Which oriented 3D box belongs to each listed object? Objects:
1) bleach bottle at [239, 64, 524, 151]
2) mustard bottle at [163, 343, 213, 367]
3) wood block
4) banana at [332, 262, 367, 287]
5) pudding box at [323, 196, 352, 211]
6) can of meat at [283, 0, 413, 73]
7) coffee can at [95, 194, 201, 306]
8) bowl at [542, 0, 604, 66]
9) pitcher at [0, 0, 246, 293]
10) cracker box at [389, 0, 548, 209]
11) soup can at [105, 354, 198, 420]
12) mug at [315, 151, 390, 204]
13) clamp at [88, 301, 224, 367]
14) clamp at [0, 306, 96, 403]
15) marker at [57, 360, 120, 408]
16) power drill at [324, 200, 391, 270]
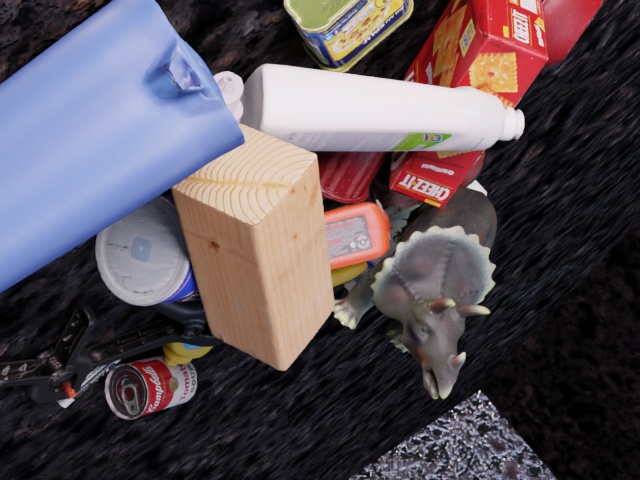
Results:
[{"bbox_3d":[0.060,-0.109,0.956,0.250,0.068,0.103,2,171,-17],"label":"bleach bottle"},{"bbox_3d":[-0.136,0.086,1.260,0.096,0.058,0.192,-15,149,-50],"label":"mustard bottle"},{"bbox_3d":[-0.053,0.011,0.935,0.090,0.091,0.206,-50,152,-30],"label":"wood block"},{"bbox_3d":[-0.017,0.048,1.404,0.070,0.037,0.197,-30,161,35],"label":"banana"},{"bbox_3d":[-0.005,-0.037,1.247,0.090,0.039,0.113,-29,159,-6],"label":"pudding box"},{"bbox_3d":[0.024,-0.201,0.906,0.102,0.057,0.084,-40,160,2],"label":"can of meat"},{"bbox_3d":[-0.130,0.008,1.016,0.103,0.103,0.140,-47,161,19],"label":"coffee can"},{"bbox_3d":[0.275,-0.253,1.200,0.162,0.055,0.162,-56,176,-7],"label":"bowl"},{"bbox_3d":[-0.184,-0.058,0.742,0.243,0.145,0.149,-35,149,-4],"label":"pitcher"},{"bbox_3d":[0.143,-0.164,1.078,0.164,0.072,0.214,-83,-162,-44],"label":"cracker box"},{"bbox_3d":[-0.207,0.179,1.320,0.069,0.068,0.102,-48,160,24],"label":"soup can"},{"bbox_3d":[0.018,-0.101,1.102,0.117,0.093,0.082,15,126,-24],"label":"mug"},{"bbox_3d":[-0.146,0.081,1.163,0.209,0.036,0.165,-4,146,-20],"label":"clamp"},{"bbox_3d":[-0.271,0.125,1.118,0.120,0.039,0.171,-32,165,-7],"label":"clamp"},{"bbox_3d":[-0.255,0.148,1.234,0.121,0.020,0.020,-41,162,1],"label":"marker"},{"bbox_3d":[-0.007,0.001,1.115,0.184,0.057,0.188,-16,-177,-4],"label":"power drill"}]
